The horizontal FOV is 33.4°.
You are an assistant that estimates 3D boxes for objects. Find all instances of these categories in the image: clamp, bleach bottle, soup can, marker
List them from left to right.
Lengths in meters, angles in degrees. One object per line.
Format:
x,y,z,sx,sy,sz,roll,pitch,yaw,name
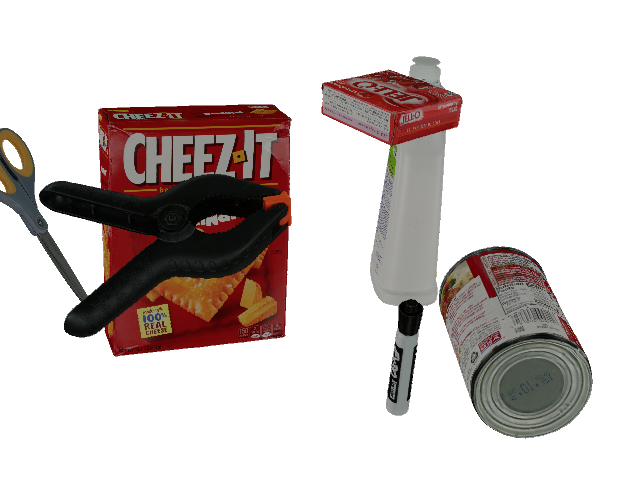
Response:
-0.108,-0.011,0.726,0.171,0.120,0.039,-19,-25,-17,clamp
0.066,0.092,0.836,0.020,0.121,0.020,2,41,-2,marker
0.097,-0.063,1.111,0.068,0.251,0.102,1,26,-8,bleach bottle
0.110,0.056,0.613,0.068,0.068,0.102,0,27,-4,soup can

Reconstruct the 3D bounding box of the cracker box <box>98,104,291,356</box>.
-0.113,-0.011,0.963,0.164,0.214,0.072,-4,19,-18,cracker box

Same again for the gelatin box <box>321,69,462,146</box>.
0.056,-0.108,0.848,0.073,0.030,0.089,-17,31,-35,gelatin box

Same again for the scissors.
-0.283,-0.032,1.073,0.016,0.201,0.096,-24,28,25,scissors
